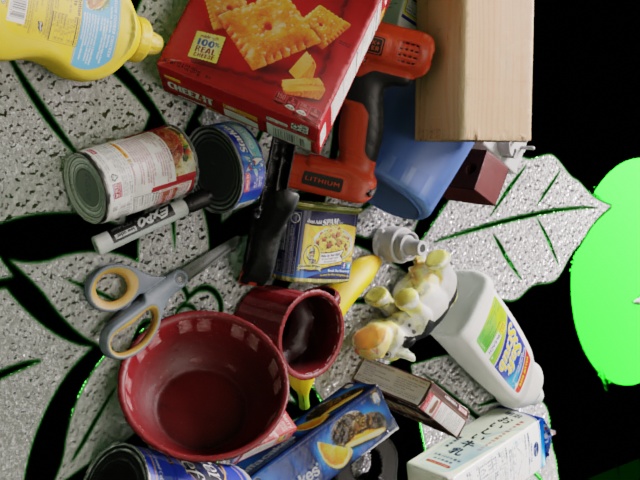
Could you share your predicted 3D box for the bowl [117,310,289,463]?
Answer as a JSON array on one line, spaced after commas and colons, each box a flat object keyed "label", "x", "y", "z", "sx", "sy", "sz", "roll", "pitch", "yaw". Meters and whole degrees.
[{"label": "bowl", "x": -0.112, "y": 0.149, "z": 1.018, "sx": 0.161, "sy": 0.162, "sz": 0.055, "roll": -42, "pitch": 159, "yaw": -32}]

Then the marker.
[{"label": "marker", "x": -0.154, "y": -0.018, "z": 0.992, "sx": 0.121, "sy": 0.020, "sz": 0.020, "roll": -26, "pitch": 115, "yaw": -21}]

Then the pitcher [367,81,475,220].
[{"label": "pitcher", "x": 0.129, "y": -0.144, "z": 1.211, "sx": 0.149, "sy": 0.145, "sz": 0.242, "roll": 37, "pitch": 74, "yaw": -28}]

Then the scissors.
[{"label": "scissors", "x": -0.153, "y": 0.028, "z": 1.026, "sx": 0.096, "sy": 0.016, "sz": 0.201, "roll": 56, "pitch": 50, "yaw": -25}]

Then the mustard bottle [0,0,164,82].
[{"label": "mustard bottle", "x": -0.214, "y": -0.186, "z": 0.902, "sx": 0.191, "sy": 0.058, "sz": 0.096, "roll": 7, "pitch": 90, "yaw": -45}]

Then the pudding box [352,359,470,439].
[{"label": "pudding box", "x": 0.105, "y": 0.182, "z": 1.236, "sx": 0.090, "sy": 0.114, "sz": 0.039, "roll": 40, "pitch": 72, "yaw": -40}]

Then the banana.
[{"label": "banana", "x": 0.010, "y": 0.089, "z": 1.185, "sx": 0.197, "sy": 0.037, "sz": 0.069, "roll": -61, "pitch": 157, "yaw": -16}]

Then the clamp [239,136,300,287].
[{"label": "clamp", "x": -0.050, "y": -0.027, "z": 1.061, "sx": 0.039, "sy": 0.172, "sz": 0.120, "roll": 16, "pitch": 46, "yaw": -8}]

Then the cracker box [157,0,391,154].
[{"label": "cracker box", "x": -0.033, "y": -0.211, "z": 1.003, "sx": 0.072, "sy": 0.164, "sz": 0.213, "roll": 92, "pitch": 22, "yaw": -75}]

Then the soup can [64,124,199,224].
[{"label": "soup can", "x": -0.169, "y": -0.060, "z": 0.960, "sx": 0.102, "sy": 0.069, "sz": 0.068, "roll": -23, "pitch": 112, "yaw": -40}]

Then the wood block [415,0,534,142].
[{"label": "wood block", "x": 0.158, "y": -0.204, "z": 1.092, "sx": 0.090, "sy": 0.090, "sz": 0.206, "roll": -1, "pitch": 95, "yaw": -27}]

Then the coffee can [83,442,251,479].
[{"label": "coffee can", "x": -0.142, "y": 0.254, "z": 1.010, "sx": 0.140, "sy": 0.103, "sz": 0.103, "roll": 24, "pitch": 79, "yaw": -44}]

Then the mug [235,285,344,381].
[{"label": "mug", "x": -0.028, "y": 0.084, "z": 1.111, "sx": 0.117, "sy": 0.082, "sz": 0.093, "roll": -43, "pitch": 124, "yaw": -31}]

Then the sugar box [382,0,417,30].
[{"label": "sugar box", "x": 0.078, "y": -0.276, "z": 1.152, "sx": 0.048, "sy": 0.094, "sz": 0.176, "roll": 18, "pitch": 84, "yaw": -43}]

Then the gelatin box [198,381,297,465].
[{"label": "gelatin box", "x": -0.078, "y": 0.172, "z": 1.078, "sx": 0.073, "sy": 0.030, "sz": 0.089, "roll": -16, "pitch": 63, "yaw": -41}]

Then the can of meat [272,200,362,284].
[{"label": "can of meat", "x": -0.007, "y": 0.001, "z": 1.137, "sx": 0.101, "sy": 0.058, "sz": 0.084, "roll": 3, "pitch": 96, "yaw": -45}]

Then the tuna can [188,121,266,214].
[{"label": "tuna can", "x": -0.091, "y": -0.070, "z": 1.022, "sx": 0.033, "sy": 0.086, "sz": 0.086, "roll": -18, "pitch": 109, "yaw": -43}]

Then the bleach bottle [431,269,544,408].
[{"label": "bleach bottle", "x": 0.234, "y": 0.144, "z": 1.394, "sx": 0.250, "sy": 0.068, "sz": 0.102, "roll": 44, "pitch": 65, "yaw": -42}]

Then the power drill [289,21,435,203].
[{"label": "power drill", "x": 0.008, "y": -0.141, "z": 1.086, "sx": 0.057, "sy": 0.184, "sz": 0.188, "roll": -56, "pitch": 161, "yaw": -73}]

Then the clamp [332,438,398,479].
[{"label": "clamp", "x": 0.051, "y": 0.300, "z": 1.245, "sx": 0.164, "sy": 0.036, "sz": 0.210, "roll": -30, "pitch": 108, "yaw": -25}]

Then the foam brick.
[{"label": "foam brick", "x": 0.177, "y": -0.077, "z": 1.291, "sx": 0.051, "sy": 0.078, "sz": 0.053, "roll": 33, "pitch": 73, "yaw": -44}]
